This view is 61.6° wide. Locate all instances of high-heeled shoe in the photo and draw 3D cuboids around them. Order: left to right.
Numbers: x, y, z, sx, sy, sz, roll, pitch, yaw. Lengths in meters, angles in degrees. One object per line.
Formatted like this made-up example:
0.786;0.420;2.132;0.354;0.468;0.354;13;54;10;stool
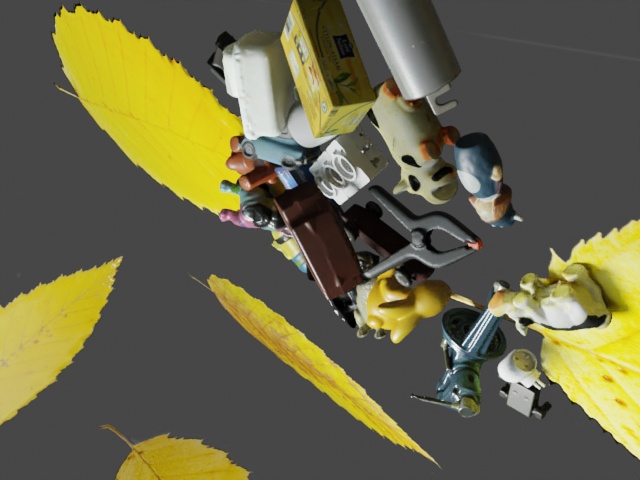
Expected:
0.069;0.158;1.340;0.248;0.086;0.145;103;144;-85;high-heeled shoe

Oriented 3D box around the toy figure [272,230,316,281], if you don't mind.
-0.046;0.018;1.355;0.180;0.082;0.089;50;147;6;toy figure

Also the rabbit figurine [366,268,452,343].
0.172;0.119;1.060;0.173;0.162;0.121;-15;104;46;rabbit figurine

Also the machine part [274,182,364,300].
-0.002;-0.003;1.014;0.201;0.087;0.201;62;177;-17;machine part

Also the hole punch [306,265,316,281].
0.024;0.034;1.268;0.142;0.092;0.115;2;101;64;hole punch

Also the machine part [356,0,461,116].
0.097;-0.255;0.630;0.079;0.079;0.243;11;138;56;machine part

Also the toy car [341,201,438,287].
0.126;0.006;1.001;0.202;0.089;0.053;38;160;23;toy car

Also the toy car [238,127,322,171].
-0.075;-0.200;1.018;0.162;0.109;0.102;23;124;31;toy car

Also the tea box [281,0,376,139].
0.008;-0.241;0.751;0.098;0.068;0.169;139;114;-69;tea box

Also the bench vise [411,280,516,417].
0.267;0.178;0.928;0.129;0.224;0.240;25;125;11;bench vise

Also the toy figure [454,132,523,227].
0.227;-0.073;0.732;0.154;0.058;0.064;59;-165;-30;toy figure

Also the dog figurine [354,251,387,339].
0.108;0.112;1.228;0.172;0.121;0.190;-18;99;61;dog figurine

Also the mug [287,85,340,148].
0.004;-0.214;0.887;0.107;0.081;0.109;-3;115;50;mug

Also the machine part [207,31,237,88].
-0.187;-0.349;1.053;0.084;0.039;0.139;53;160;2;machine part

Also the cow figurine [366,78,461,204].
0.131;-0.135;0.762;0.194;0.085;0.127;56;159;-11;cow figurine

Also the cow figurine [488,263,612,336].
0.334;0.099;0.792;0.098;0.068;0.167;44;151;-11;cow figurine

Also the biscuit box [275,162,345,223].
-0.013;-0.088;1.135;0.202;0.063;0.059;56;156;-20;biscuit box

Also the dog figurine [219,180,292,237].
-0.124;-0.074;1.274;0.219;0.191;0.108;17;105;29;dog figurine

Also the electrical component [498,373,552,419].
0.404;0.309;1.064;0.102;0.045;0.078;18;116;46;electrical component

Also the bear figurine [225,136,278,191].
-0.163;-0.178;1.186;0.196;0.132;0.120;7;113;52;bear figurine
